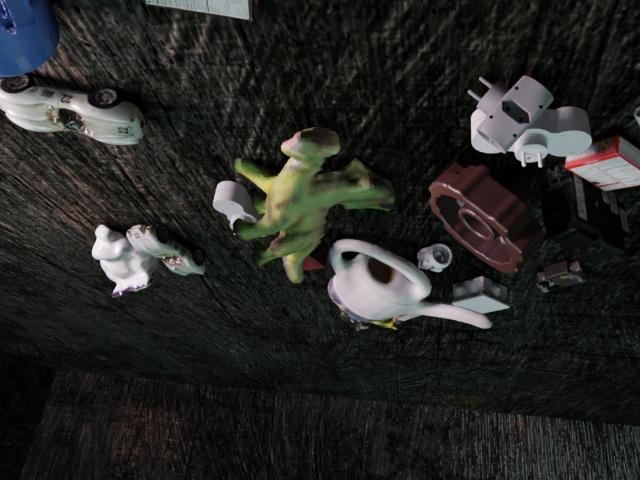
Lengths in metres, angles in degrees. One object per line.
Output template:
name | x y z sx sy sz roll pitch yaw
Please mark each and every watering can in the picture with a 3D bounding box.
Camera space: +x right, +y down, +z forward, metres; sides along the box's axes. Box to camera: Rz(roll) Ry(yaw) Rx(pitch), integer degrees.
watering can | 0.158 0.114 1.061 0.347 0.106 0.220 32 148 -7

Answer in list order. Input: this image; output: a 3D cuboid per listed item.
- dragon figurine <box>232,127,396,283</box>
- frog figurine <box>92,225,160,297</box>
dragon figurine | 0.003 -0.042 0.828 0.242 0.125 0.402 -9 149 13
frog figurine | -0.432 0.030 1.128 0.137 0.125 0.157 -6 115 42
